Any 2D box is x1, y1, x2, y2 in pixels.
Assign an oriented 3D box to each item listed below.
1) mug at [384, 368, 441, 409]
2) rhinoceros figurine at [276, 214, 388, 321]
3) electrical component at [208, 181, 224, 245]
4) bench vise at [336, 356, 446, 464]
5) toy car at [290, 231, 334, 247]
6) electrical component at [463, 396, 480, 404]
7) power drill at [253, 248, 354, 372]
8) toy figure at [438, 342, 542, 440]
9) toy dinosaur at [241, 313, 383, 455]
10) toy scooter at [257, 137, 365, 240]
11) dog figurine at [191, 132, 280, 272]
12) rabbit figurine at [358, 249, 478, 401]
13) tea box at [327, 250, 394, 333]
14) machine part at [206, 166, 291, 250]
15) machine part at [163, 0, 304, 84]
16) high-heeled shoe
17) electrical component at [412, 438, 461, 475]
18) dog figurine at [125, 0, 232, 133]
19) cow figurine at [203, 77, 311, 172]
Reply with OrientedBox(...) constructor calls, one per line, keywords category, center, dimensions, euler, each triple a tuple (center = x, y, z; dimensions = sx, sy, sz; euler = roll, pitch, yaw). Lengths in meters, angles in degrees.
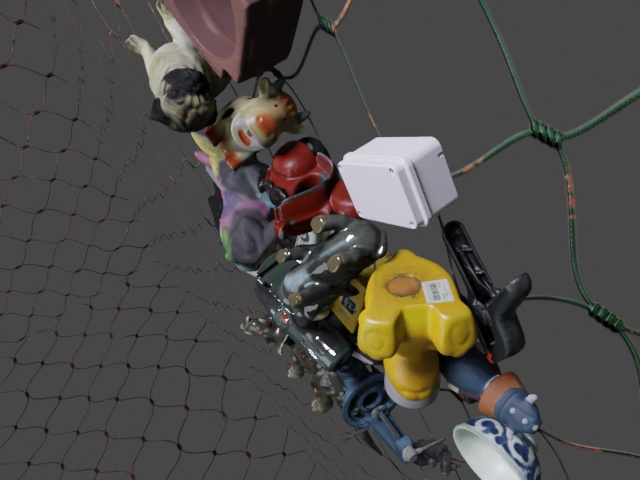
OrientedBox(category="mug", center=(0.131, 0.171, 0.782), dimensions=(0.110, 0.081, 0.107), euler=(47, 148, 41))
OrientedBox(category="rhinoceros figurine", center=(0.007, 0.037, 0.659), dimensions=(0.190, 0.112, 0.073), euler=(-49, 58, 44))
OrientedBox(category="electrical component", center=(-0.172, -0.067, 1.065), dimensions=(0.115, 0.058, 0.134), euler=(-30, 75, 55))
OrientedBox(category="bench vise", center=(0.107, 0.320, 0.980), dimensions=(0.241, 0.129, 0.223), euler=(45, 154, 52))
OrientedBox(category="toy car", center=(-0.002, -0.002, 0.811), dimensions=(0.056, 0.073, 0.201), euler=(55, 160, 14))
OrientedBox(category="electrical component", center=(0.192, 0.182, 0.726), dimensions=(0.094, 0.021, 0.063), euler=(56, 160, -1))
OrientedBox(category="power drill", center=(-0.046, 0.101, 0.858), dimensions=(0.232, 0.086, 0.207), euler=(42, 154, 25))
OrientedBox(category="toy figure", center=(0.199, 0.169, 0.636), dimensions=(0.155, 0.058, 0.064), euler=(40, 130, 44))
OrientedBox(category="toy dinosaur", center=(0.007, 0.275, 1.166), dimensions=(0.405, 0.131, 0.192), euler=(38, 154, 27))
OrientedBox(category="toy scooter", center=(-0.022, -0.060, 0.684), dimensions=(0.184, 0.135, 0.075), euler=(40, 156, 41))
OrientedBox(category="dog figurine", center=(-0.138, -0.078, 0.874), dimensions=(0.219, 0.191, 0.108), euler=(38, 163, 6))
OrientedBox(category="rabbit figurine", center=(0.098, 0.109, 0.632), dimensions=(0.162, 0.122, 0.173), euler=(-109, 6, -58))
OrientedBox(category="tea box", center=(0.050, 0.058, 0.793), dimensions=(0.098, 0.068, 0.169), euler=(48, 157, 22))
OrientedBox(category="machine part", center=(-0.130, -0.086, 0.972), dimensions=(0.243, 0.079, 0.079), euler=(54, 160, 8))
OrientedBox(category="machine part", center=(-0.107, -0.297, 0.592), dimensions=(0.201, 0.087, 0.201), euler=(52, 160, 7))
OrientedBox(category="high-heeled shoe", center=(0.024, 0.127, 0.928), dimensions=(0.249, 0.086, 0.145), euler=(38, 161, 19))
OrientedBox(category="electrical component", center=(0.200, 0.388, 0.961), dimensions=(0.102, 0.078, 0.045), euler=(-15, 83, 63))
OrientedBox(category="dog figurine", center=(-0.163, -0.206, 0.733), dimensions=(0.121, 0.172, 0.191), euler=(-43, 60, 34))
OrientedBox(category="cow figurine", center=(-0.090, -0.158, 0.734), dimensions=(0.085, 0.127, 0.195), euler=(50, 179, -21))
